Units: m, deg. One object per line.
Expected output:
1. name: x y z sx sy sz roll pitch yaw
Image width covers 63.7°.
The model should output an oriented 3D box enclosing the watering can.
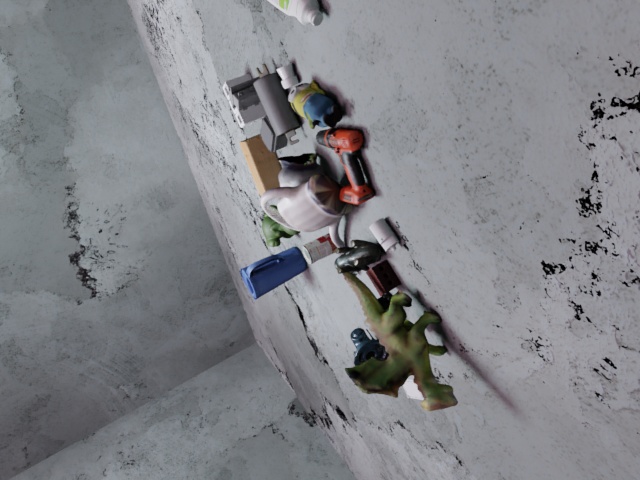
1. watering can: 0.004 -0.072 1.435 0.344 0.106 0.221 26 143 -34

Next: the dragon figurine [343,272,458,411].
1. dragon figurine: 0.159 0.256 1.243 0.414 0.247 0.119 31 144 25

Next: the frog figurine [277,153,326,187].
1. frog figurine: -0.049 -0.159 1.476 0.124 0.138 0.156 32 136 48
